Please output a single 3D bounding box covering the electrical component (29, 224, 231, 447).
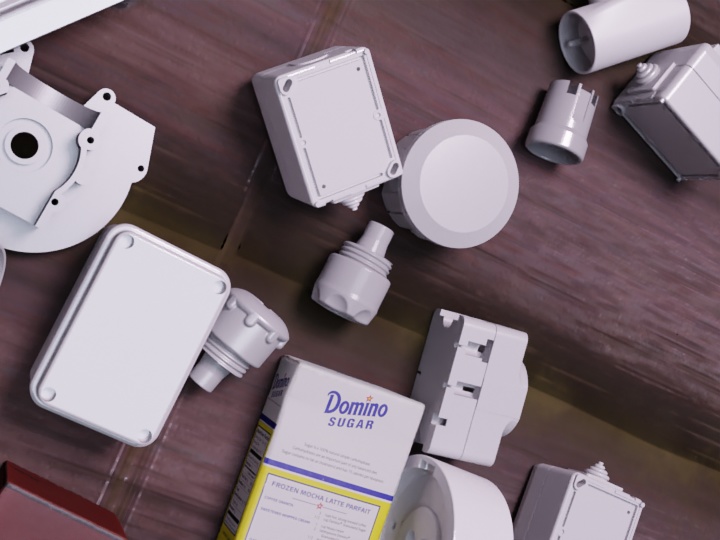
[{"bbox_3d":[-0.134,0.036,0.624,0.078,0.057,0.113,28,85,-20],"label":"electrical component"}]

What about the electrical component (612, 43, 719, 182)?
[{"bbox_3d":[0.227,-0.114,0.738,0.096,0.062,0.061,43,80,-18],"label":"electrical component"}]

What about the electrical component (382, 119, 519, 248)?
[{"bbox_3d":[0.056,-0.055,0.688,0.080,0.051,0.080,-2,95,-20],"label":"electrical component"}]

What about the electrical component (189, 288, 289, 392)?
[{"bbox_3d":[-0.077,0.045,0.653,0.048,0.048,0.062,41,87,-18],"label":"electrical component"}]

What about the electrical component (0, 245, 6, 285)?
[{"bbox_3d":[-0.233,0.018,0.569,0.064,0.099,0.099,37,82,-12],"label":"electrical component"}]

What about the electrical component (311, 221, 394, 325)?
[{"bbox_3d":[0.000,0.000,0.677,0.043,0.043,0.062,29,83,-19],"label":"electrical component"}]

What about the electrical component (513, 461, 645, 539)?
[{"bbox_3d":[0.144,0.176,0.737,0.062,0.061,0.096,26,79,-20],"label":"electrical component"}]

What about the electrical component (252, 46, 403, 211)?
[{"bbox_3d":[-0.020,-0.083,0.657,0.062,0.061,0.096,-23,109,-17],"label":"electrical component"}]

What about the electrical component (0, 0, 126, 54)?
[{"bbox_3d":[-0.185,-0.166,0.586,0.121,0.063,0.078,-28,103,-15],"label":"electrical component"}]

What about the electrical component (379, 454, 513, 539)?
[{"bbox_3d":[0.052,0.176,0.679,0.060,0.108,0.108,19,88,-26],"label":"electrical component"}]

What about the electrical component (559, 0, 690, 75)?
[{"bbox_3d":[0.173,-0.180,0.723,0.077,0.043,0.079,-20,101,-17],"label":"electrical component"}]

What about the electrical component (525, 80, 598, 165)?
[{"bbox_3d":[0.136,-0.099,0.720,0.040,0.040,0.046,23,81,-20],"label":"electrical component"}]

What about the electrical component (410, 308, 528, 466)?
[{"bbox_3d":[0.072,0.077,0.705,0.056,0.050,0.089,16,90,-20],"label":"electrical component"}]
